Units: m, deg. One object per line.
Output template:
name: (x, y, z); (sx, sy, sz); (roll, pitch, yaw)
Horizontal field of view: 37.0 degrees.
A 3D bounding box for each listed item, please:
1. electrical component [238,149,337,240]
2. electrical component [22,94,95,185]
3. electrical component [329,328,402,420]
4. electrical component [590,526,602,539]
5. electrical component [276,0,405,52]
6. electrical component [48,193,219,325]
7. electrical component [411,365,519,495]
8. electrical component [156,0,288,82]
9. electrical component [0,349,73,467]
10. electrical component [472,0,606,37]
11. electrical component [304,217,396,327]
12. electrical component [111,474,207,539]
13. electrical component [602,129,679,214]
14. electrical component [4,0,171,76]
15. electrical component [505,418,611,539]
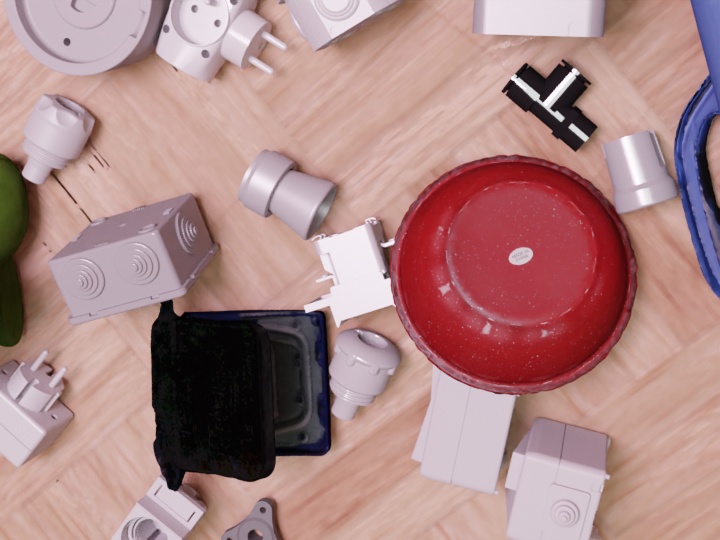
electrical component: (-0.050, -0.052, 0.739); (0.055, 0.045, 0.045); (29, 104, 7)
electrical component: (-0.221, -0.092, 0.771); (0.043, 0.043, 0.062); (34, 106, 5)
electrical component: (-0.002, 0.075, 0.752); (0.048, 0.048, 0.062); (24, 110, 7)
electrical component: (0.141, 0.205, 0.743); (0.043, 0.043, 0.062); (15, 104, 10)
electrical component: (-0.011, -0.180, 0.692); (0.080, 0.080, 0.051); (-28, 98, 15)
electrical component: (-0.156, -0.010, 0.743); (0.100, 0.099, 0.048); (-15, 109, 14)
electrical component: (0.075, 0.092, 0.728); (0.061, 0.062, 0.096); (12, 102, 10)
electrical component: (-0.087, -0.162, 0.729); (0.079, 0.044, 0.077); (33, 105, 5)
electrical component: (-0.249, 0.094, 0.807); (0.066, 0.047, 0.076); (41, 105, 3)
electrical component: (0.111, -0.171, 0.648); (0.078, 0.113, 0.057); (4, 104, 12)
electrical component: (0.000, 0.000, 0.739); (0.081, 0.042, 0.063); (-18, 92, 14)
electrical component: (-0.147, 0.189, 0.792); (0.042, 0.064, 0.081); (39, 105, 5)
electrical component: (0.179, -0.063, 0.691); (0.040, 0.040, 0.046); (-17, 91, 15)
electrical component: (-0.180, -0.188, 0.735); (0.108, 0.060, 0.108); (3, 102, 14)
electrical component: (0.127, 0.143, 0.707); (0.061, 0.096, 0.061); (14, 102, 11)
